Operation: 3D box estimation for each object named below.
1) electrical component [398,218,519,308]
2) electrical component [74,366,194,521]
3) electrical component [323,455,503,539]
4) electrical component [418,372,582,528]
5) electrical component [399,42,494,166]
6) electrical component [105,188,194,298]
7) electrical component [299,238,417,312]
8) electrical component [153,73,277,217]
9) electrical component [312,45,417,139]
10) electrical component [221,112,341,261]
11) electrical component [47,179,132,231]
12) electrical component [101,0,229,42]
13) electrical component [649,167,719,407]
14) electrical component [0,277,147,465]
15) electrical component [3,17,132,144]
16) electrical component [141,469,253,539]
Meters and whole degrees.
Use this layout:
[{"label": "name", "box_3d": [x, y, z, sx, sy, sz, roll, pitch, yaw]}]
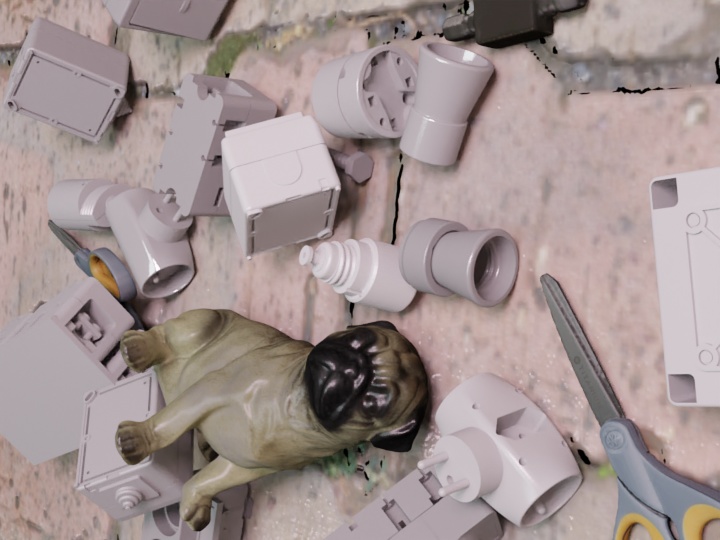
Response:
[{"label": "electrical component", "box_3d": [0.056, -0.005, 0.615, 0.055, 0.045, 0.045, 13, 101, 44]}, {"label": "electrical component", "box_3d": [-0.152, 0.127, 0.742, 0.062, 0.061, 0.096, -22, 45, 15]}, {"label": "electrical component", "box_3d": [0.033, 0.157, 0.610, 0.089, 0.050, 0.055, -35, 57, -9]}, {"label": "electrical component", "box_3d": [0.067, 0.102, 0.583, 0.077, 0.079, 0.043, 50, 136, 31]}, {"label": "electrical component", "box_3d": [0.047, -0.094, 0.623, 0.044, 0.044, 0.065, 37, 121, 38]}, {"label": "electrical component", "box_3d": [-0.153, -0.032, 0.822, 0.079, 0.044, 0.077, -49, 59, 34]}, {"label": "electrical component", "box_3d": [0.000, 0.000, 0.651, 0.040, 0.078, 0.040, -32, 51, 50]}, {"label": "electrical component", "box_3d": [-0.099, -0.086, 0.758, 0.050, 0.056, 0.089, 39, 117, 37]}, {"label": "electrical component", "box_3d": [0.004, -0.107, 0.657, 0.047, 0.055, 0.055, 2, 93, 49]}, {"label": "electrical component", "box_3d": [-0.053, -0.052, 0.692, 0.096, 0.062, 0.061, 106, 145, -69]}, {"label": "electrical component", "box_3d": [-0.218, -0.054, 0.887, 0.081, 0.043, 0.043, 4, 94, 45]}, {"label": "electrical component", "box_3d": [-0.143, -0.206, 0.768, 0.061, 0.096, 0.061, -54, 56, 32]}, {"label": "electrical component", "box_3d": [0.191, 0.005, 0.472, 0.109, 0.056, 0.108, -7, 87, 45]}, {"label": "electrical component", "box_3d": [-0.237, 0.083, 0.862, 0.186, 0.060, 0.105, -24, 113, 43]}, {"label": "electrical component", "box_3d": [-0.230, -0.152, 0.870, 0.061, 0.096, 0.061, -52, 30, 33]}, {"label": "electrical component", "box_3d": [-0.123, 0.209, 0.788, 0.079, 0.063, 0.121, 20, 105, 43]}]
